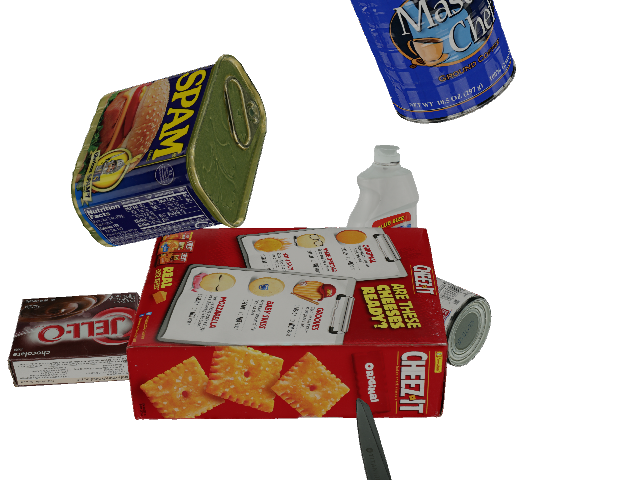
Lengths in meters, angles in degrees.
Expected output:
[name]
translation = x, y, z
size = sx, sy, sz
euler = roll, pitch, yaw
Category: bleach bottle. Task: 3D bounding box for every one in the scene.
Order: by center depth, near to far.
[bleach bottle]
translation = 0.065, 0.011, 1.285
size = 0.102, 0.251, 0.068
euler = -2, 16, -17

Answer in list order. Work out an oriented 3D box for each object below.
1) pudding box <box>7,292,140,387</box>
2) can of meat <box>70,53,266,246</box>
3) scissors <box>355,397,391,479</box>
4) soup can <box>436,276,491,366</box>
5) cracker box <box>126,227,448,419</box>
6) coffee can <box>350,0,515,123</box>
[pudding box]
translation = -0.224, 0.091, 0.985
size = 0.113, 0.039, 0.090
euler = -5, 34, -2
[can of meat]
translation = -0.085, -0.049, 0.599
size = 0.084, 0.102, 0.057
euler = -11, -44, 24
[scissors]
translation = 0.056, 0.159, 0.602
size = 0.096, 0.016, 0.201
euler = 8, 31, 5
[soup can]
translation = 0.095, 0.065, 0.968
size = 0.102, 0.068, 0.068
euler = 23, 15, 38
[cracker box]
translation = -0.022, 0.058, 0.783
size = 0.213, 0.072, 0.164
euler = 0, 30, 0
[coffee can]
translation = 0.081, -0.176, 0.818
size = 0.103, 0.140, 0.103
euler = -18, 34, 13
